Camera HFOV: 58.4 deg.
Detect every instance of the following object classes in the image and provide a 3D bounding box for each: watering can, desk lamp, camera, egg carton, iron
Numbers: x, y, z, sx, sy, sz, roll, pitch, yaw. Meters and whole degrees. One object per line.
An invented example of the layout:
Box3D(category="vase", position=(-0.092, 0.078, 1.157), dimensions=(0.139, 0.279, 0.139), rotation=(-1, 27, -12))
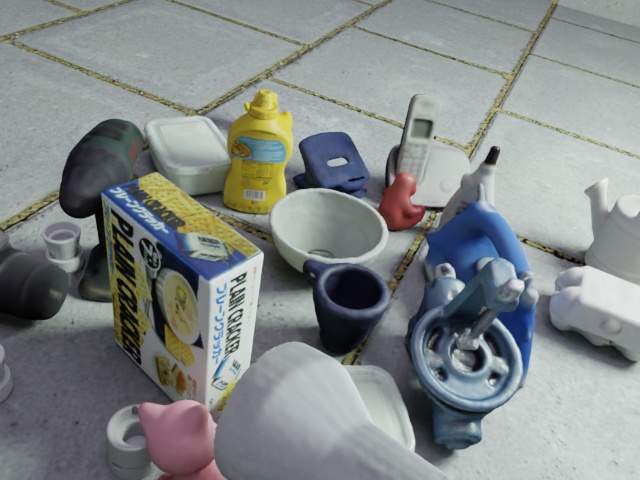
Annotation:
Box3D(category="watering can", position=(0.484, -0.029, 0.870), dimensions=(0.172, 0.194, 0.101), rotation=(23, 40, 15))
Box3D(category="desk lamp", position=(0.017, 0.208, 0.438), dimensions=(0.202, 0.213, 0.118), rotation=(35, 44, 27))
Box3D(category="camera", position=(-0.365, 0.046, 0.631), dimensions=(0.136, 0.101, 0.143), rotation=(16, 38, 5))
Box3D(category="egg carton", position=(0.393, 0.099, 0.787), dimensions=(0.150, 0.069, 0.107), rotation=(23, 40, 14))
Box3D(category="iron", position=(0.231, 0.048, 0.751), dimensions=(0.119, 0.141, 0.258), rotation=(0, 40, -14))

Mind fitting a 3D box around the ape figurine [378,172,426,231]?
Box3D(category="ape figurine", position=(0.129, -0.066, 0.906), dimensions=(0.076, 0.092, 0.077), rotation=(-15, 45, -29))

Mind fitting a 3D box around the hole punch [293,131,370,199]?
Box3D(category="hole punch", position=(0.024, -0.118, 0.945), dimensions=(0.109, 0.091, 0.100), rotation=(-17, 46, -32))

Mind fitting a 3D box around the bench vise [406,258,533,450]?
Box3D(category="bench vise", position=(0.146, 0.085, 0.619), dimensions=(0.122, 0.220, 0.207), rotation=(-5, 41, -19))

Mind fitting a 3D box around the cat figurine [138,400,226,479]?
Box3D(category="cat figurine", position=(-0.107, 0.196, 0.498), dimensions=(0.067, 0.118, 0.127), rotation=(-21, 49, -34))

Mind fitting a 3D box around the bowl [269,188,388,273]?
Box3D(category="bowl", position=(0.007, 0.003, 0.803), dimensions=(0.167, 0.075, 0.167), rotation=(7, 38, -6))

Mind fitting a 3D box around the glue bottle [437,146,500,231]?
Box3D(category="glue bottle", position=(0.237, -0.068, 0.871), dimensions=(0.078, 0.173, 0.037), rotation=(20, 39, 11))

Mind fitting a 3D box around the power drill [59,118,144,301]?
Box3D(category="power drill", position=(-0.249, -0.033, 0.672), dimensions=(0.076, 0.208, 0.229), rotation=(3, 39, -10))

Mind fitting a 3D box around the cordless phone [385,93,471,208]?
Box3D(category="cordless phone", position=(0.190, -0.146, 0.946), dimensions=(0.148, 0.185, 0.094), rotation=(1, 39, -12))

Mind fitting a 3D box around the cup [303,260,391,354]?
Box3D(category="cup", position=(0.020, 0.083, 0.690), dimensions=(0.117, 0.095, 0.092), rotation=(32, 43, 24))

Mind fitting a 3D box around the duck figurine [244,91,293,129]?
Box3D(category="duck figurine", position=(-0.098, -0.235, 1.063), dimensions=(0.105, 0.086, 0.077), rotation=(-11, 43, -26))
